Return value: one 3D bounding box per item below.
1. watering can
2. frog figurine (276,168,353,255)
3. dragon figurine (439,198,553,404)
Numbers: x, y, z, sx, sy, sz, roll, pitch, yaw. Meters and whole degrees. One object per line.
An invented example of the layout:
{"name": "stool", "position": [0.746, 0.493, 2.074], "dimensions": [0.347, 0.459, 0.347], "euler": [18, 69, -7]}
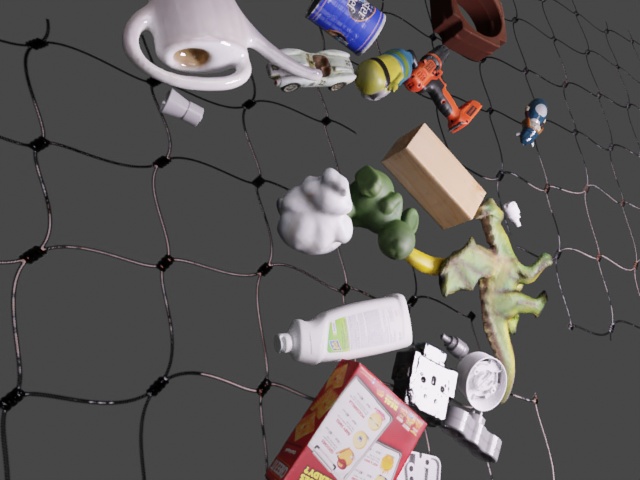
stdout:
{"name": "watering can", "position": [-0.170, -0.364, 0.906], "dimensions": [0.349, 0.102, 0.226], "euler": [-9, 77, -30]}
{"name": "frog figurine", "position": [0.003, -0.044, 0.872], "dimensions": [0.136, 0.157, 0.125], "euler": [39, 58, -15]}
{"name": "dragon figurine", "position": [0.341, 0.107, 1.068], "dimensions": [0.242, 0.121, 0.416], "euler": [22, 73, -16]}
